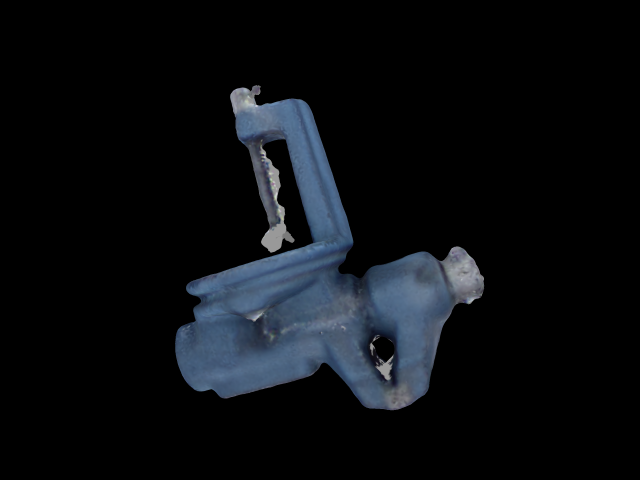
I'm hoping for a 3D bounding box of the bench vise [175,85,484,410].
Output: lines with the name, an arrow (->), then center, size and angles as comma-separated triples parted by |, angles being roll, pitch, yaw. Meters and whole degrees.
bench vise -> 0.002, 0.001, 0.412 | 0.207, 0.220, 0.121 | 0, 0, -9
